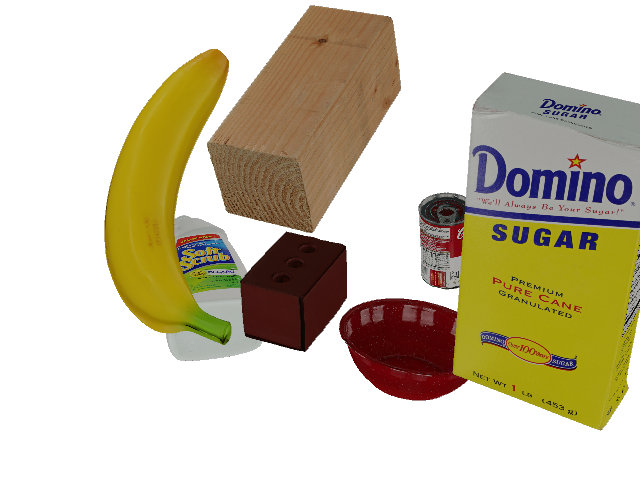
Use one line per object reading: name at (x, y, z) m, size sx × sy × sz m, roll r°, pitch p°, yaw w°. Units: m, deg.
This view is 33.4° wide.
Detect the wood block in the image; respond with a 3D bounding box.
wood block at (-0.009, -0.116, 0.977) m, size 0.091 × 0.205 × 0.090 m, roll 14°, pitch -39°, yaw 23°

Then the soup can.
soup can at (0.156, 0.002, 1.325) m, size 0.068 × 0.102 × 0.068 m, roll -4°, pitch 35°, yaw 2°

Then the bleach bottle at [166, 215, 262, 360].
bleach bottle at (-0.134, 0.036, 1.149) m, size 0.102 × 0.068 × 0.251 m, roll -5°, pitch 26°, yaw -16°

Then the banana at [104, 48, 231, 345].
banana at (-0.084, -0.025, 0.591) m, size 0.069 × 0.198 × 0.037 m, roll -2°, pitch -32°, yaw -3°

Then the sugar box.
sugar box at (0.121, 0.009, 0.554) m, size 0.093 × 0.176 × 0.048 m, roll 18°, pitch 41°, yaw 27°

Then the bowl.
bowl at (0.097, 0.122, 1.128) m, size 0.162 × 0.055 × 0.162 m, roll 5°, pitch 24°, yaw -3°

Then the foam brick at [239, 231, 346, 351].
foam brick at (-0.019, 0.037, 0.800) m, size 0.053 × 0.051 × 0.078 m, roll 12°, pitch 35°, yaw 22°
